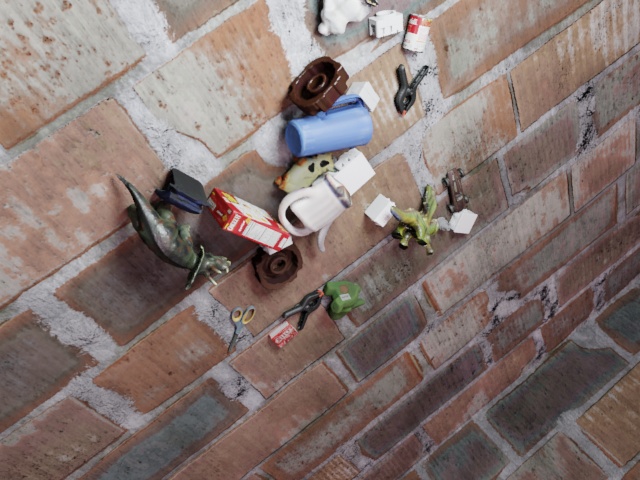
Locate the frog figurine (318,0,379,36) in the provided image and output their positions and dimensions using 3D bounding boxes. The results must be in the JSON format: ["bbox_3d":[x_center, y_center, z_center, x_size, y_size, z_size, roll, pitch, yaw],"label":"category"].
[{"bbox_3d":[0.062,-0.629,1.402,0.138,0.124,0.157,-3,157,-40],"label":"frog figurine"}]

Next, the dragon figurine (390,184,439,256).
[{"bbox_3d":[0.362,-0.096,1.888,0.402,0.122,0.247,53,52,-51],"label":"dragon figurine"}]

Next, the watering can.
[{"bbox_3d":[0.005,-0.082,1.625,0.223,0.106,0.342,-36,147,7],"label":"watering can"}]
